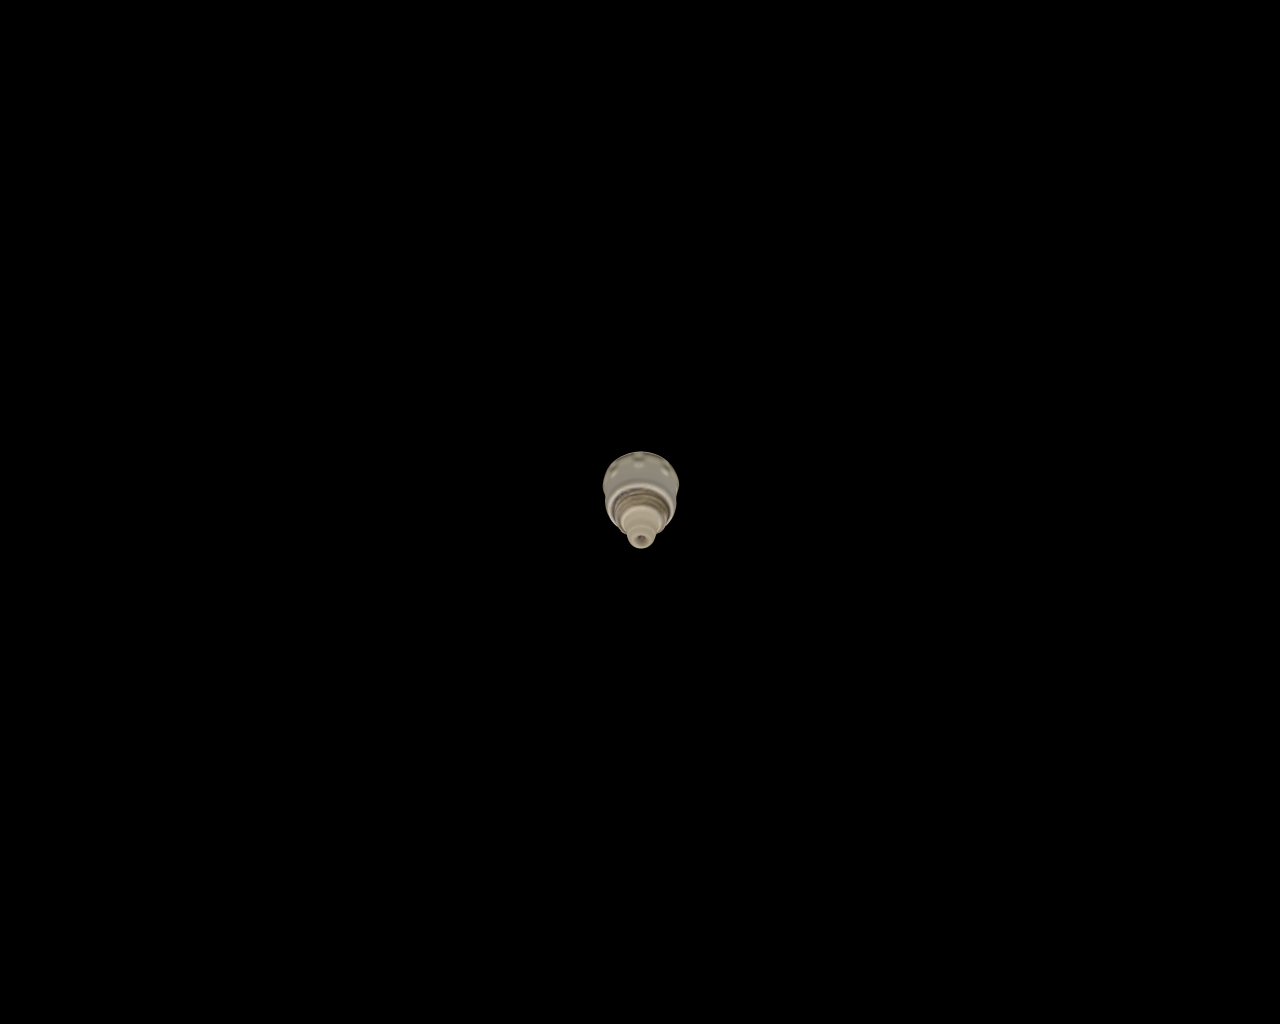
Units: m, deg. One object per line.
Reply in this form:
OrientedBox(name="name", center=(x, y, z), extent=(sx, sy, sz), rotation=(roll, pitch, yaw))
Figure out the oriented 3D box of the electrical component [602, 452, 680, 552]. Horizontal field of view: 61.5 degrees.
OrientedBox(name="electrical component", center=(0.001, -0.003, 0.650), extent=(0.048, 0.048, 0.062), rotation=(0, 41, 0))
